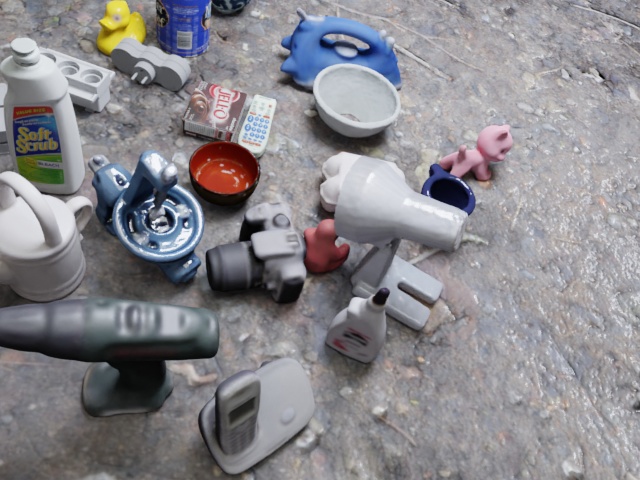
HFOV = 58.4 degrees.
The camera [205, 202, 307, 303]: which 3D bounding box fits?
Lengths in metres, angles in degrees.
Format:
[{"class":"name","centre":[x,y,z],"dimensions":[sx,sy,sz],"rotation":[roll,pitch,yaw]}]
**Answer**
[{"class":"camera","centre":[-0.097,0.016,0.834],"dimensions":[0.137,0.101,0.143],"rotation":[-7,59,-19]}]

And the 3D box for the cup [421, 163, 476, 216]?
[{"class":"cup","centre":[0.198,-0.061,0.968],"dimensions":[0.092,0.095,0.117],"rotation":[-5,58,-18]}]

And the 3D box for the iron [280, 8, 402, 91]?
[{"class":"iron","centre":[0.056,-0.369,1.112],"dimensions":[0.258,0.141,0.118],"rotation":[5,55,-11]}]

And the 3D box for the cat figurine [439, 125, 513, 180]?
[{"class":"cat figurine","centre":[0.298,-0.166,1.052],"dimensions":[0.128,0.117,0.067],"rotation":[-15,61,-23]}]

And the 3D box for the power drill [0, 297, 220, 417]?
[{"class":"power drill","centre":[-0.233,0.132,0.652],"dimensions":[0.230,0.208,0.075],"rotation":[-2,57,-16]}]

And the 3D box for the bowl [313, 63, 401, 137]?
[{"class":"bowl","centre":[0.062,-0.247,1.072],"dimensions":[0.167,0.074,0.167],"rotation":[7,55,-10]}]

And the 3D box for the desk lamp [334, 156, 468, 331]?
[{"class":"desk lamp","centre":[0.111,0.000,0.830],"dimensions":[0.203,0.213,0.118],"rotation":[30,54,7]}]

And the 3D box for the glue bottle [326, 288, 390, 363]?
[{"class":"glue bottle","centre":[0.061,0.108,0.768],"dimensions":[0.078,0.173,0.037],"rotation":[22,54,1]}]

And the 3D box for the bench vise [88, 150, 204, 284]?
[{"class":"bench vise","centre":[-0.247,-0.053,0.768],"dimensions":[0.207,0.219,0.121],"rotation":[26,54,4]}]

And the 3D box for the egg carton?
[{"class":"egg carton","centre":[0.073,-0.088,0.969],"dimensions":[0.150,0.069,0.107],"rotation":[10,55,-8]}]

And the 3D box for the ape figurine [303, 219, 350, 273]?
[{"class":"ape figurine","centre":[0.008,0.003,0.876],"dimensions":[0.077,0.092,0.076],"rotation":[41,56,14]}]

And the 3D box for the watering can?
[{"class":"watering can","centre":[-0.364,-0.004,0.719],"dimensions":[0.101,0.194,0.173],"rotation":[20,54,0]}]

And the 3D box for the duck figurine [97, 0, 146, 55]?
[{"class":"duck figurine","centre":[-0.368,-0.402,1.057],"dimensions":[0.077,0.086,0.105],"rotation":[32,55,8]}]

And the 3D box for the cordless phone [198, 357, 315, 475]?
[{"class":"cordless phone","centre":[-0.067,0.187,0.672],"dimensions":[0.148,0.185,0.094],"rotation":[-31,68,-30]}]
